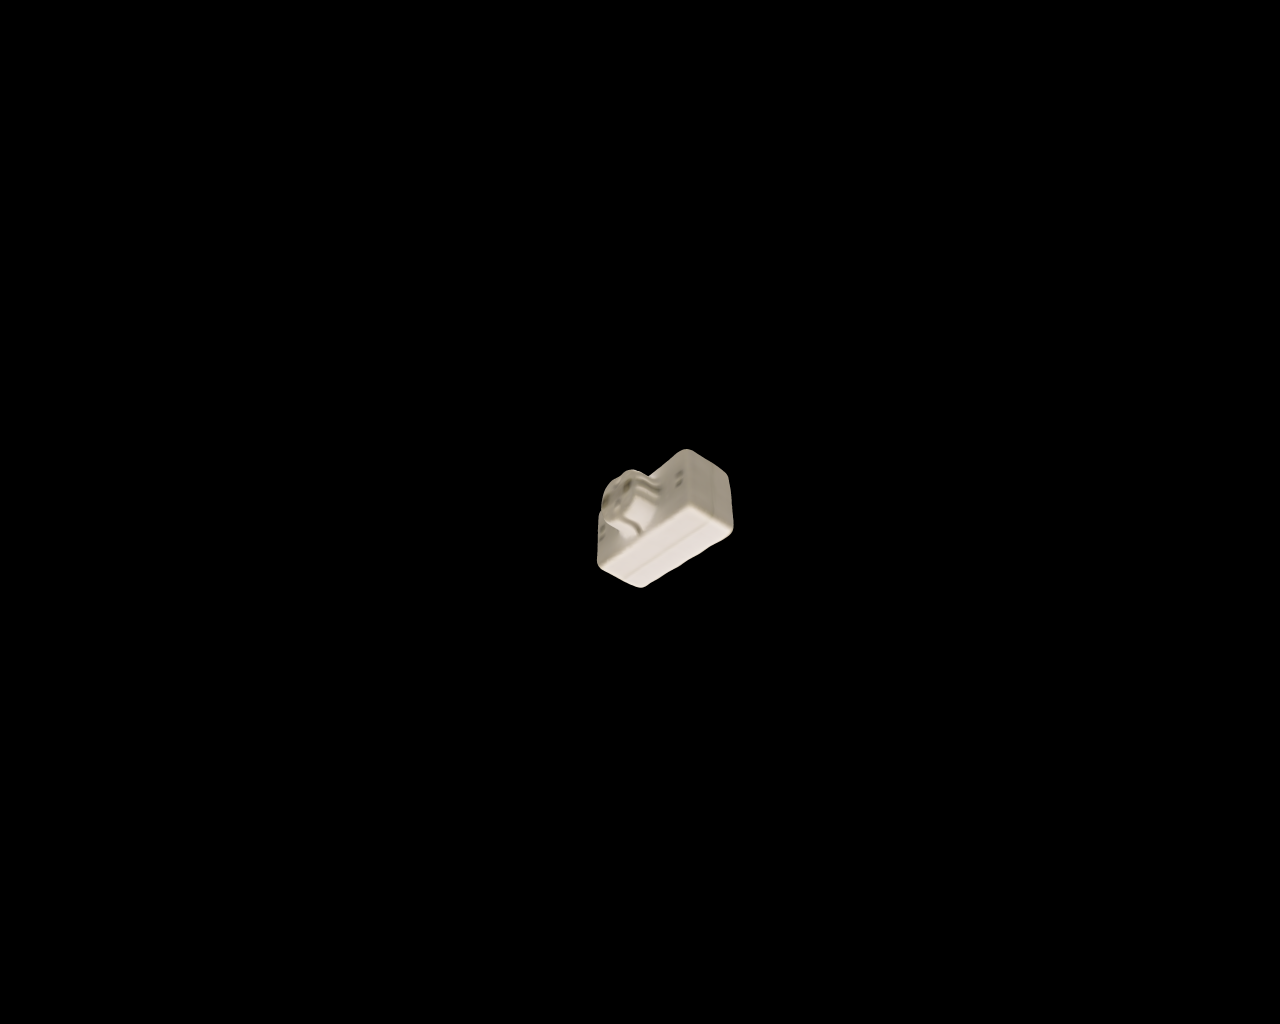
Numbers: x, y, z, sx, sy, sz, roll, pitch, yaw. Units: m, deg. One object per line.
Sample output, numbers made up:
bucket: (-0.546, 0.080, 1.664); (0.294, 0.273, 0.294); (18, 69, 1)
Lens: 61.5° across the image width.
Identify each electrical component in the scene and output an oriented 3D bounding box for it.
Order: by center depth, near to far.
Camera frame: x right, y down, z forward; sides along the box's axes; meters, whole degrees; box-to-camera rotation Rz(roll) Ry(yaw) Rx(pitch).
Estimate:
electrical component: (0.001, -0.003, 0.650); (0.075, 0.047, 0.083); (30, -49, -31)
